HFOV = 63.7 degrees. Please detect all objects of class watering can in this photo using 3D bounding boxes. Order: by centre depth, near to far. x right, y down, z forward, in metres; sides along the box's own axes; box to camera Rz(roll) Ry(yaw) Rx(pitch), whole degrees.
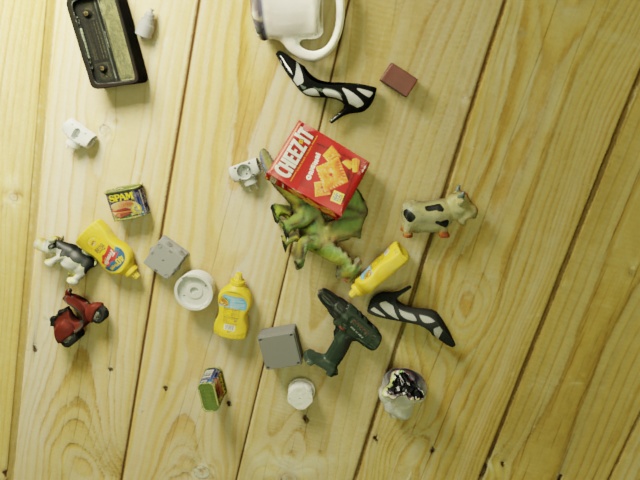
[{"bbox_3d":[-0.056,-0.593,1.197,0.224,0.105,0.343,-1,107,5],"label":"watering can"}]

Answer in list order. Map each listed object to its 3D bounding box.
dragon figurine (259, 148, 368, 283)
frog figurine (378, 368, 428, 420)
[{"bbox_3d":[0.004,-0.068,1.358,0.243,0.122,0.408,-16,98,-10],"label":"dragon figurine"},{"bbox_3d":[0.238,0.443,1.479,0.137,0.125,0.156,-13,141,-1],"label":"frog figurine"}]
